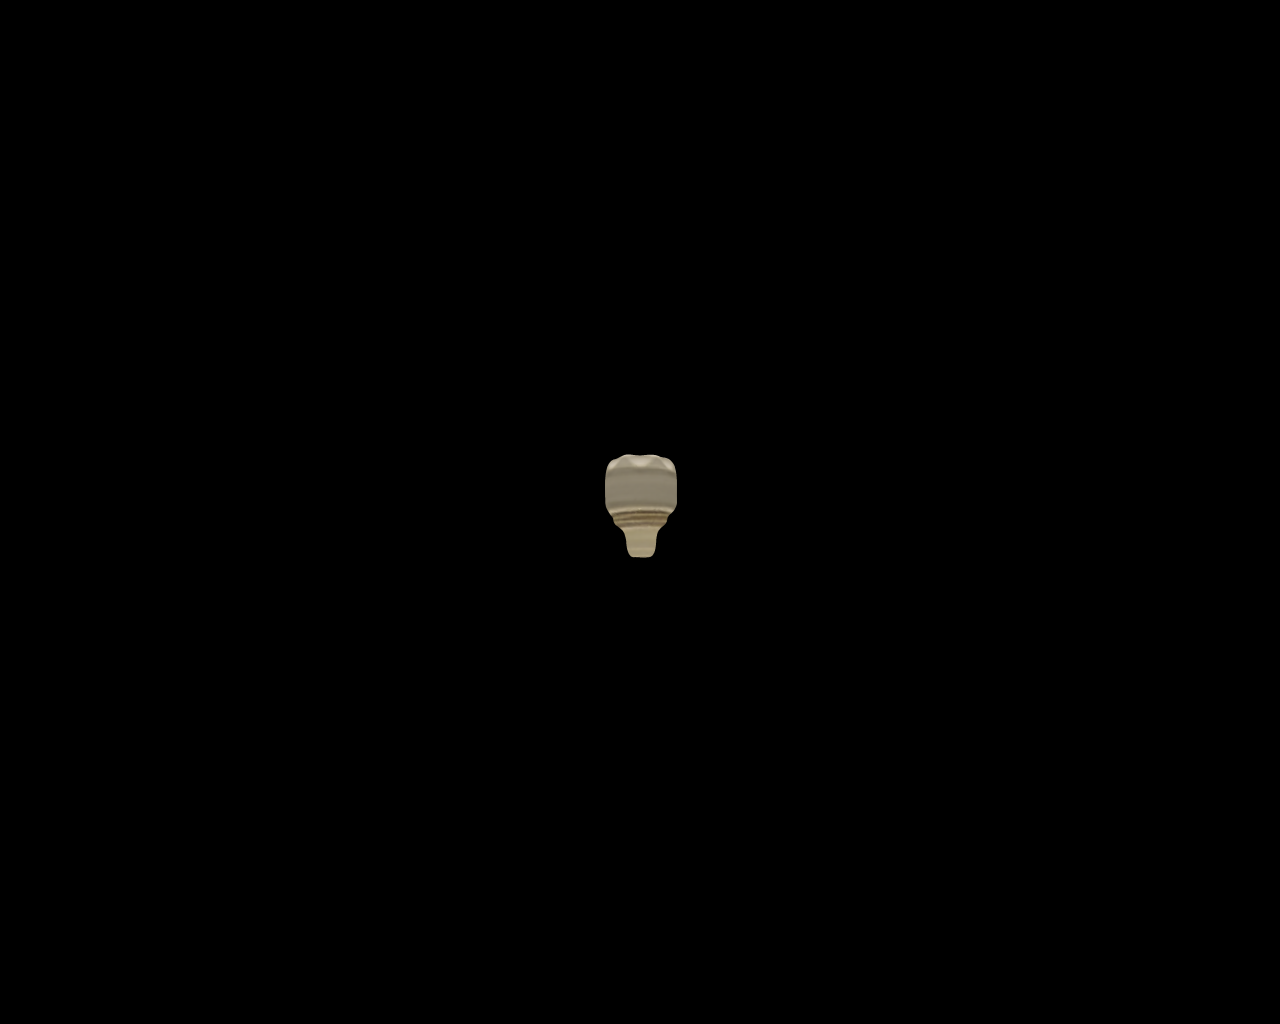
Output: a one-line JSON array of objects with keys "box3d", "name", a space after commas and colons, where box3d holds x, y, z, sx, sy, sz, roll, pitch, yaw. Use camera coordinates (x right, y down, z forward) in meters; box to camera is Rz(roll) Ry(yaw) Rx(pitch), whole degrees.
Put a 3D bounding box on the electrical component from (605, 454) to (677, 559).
[{"box3d": [0.001, -0.003, 0.650, 0.043, 0.062, 0.043, 0, -6, 0], "name": "electrical component"}]
